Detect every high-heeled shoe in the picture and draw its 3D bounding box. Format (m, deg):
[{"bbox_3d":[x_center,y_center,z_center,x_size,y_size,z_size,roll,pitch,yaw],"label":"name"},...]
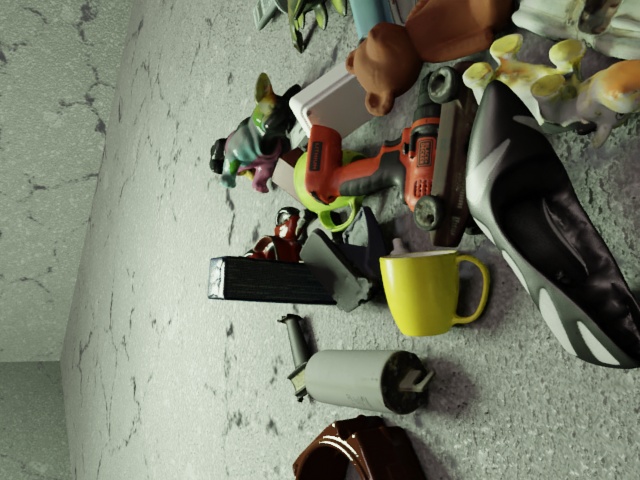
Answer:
[{"bbox_3d":[0.198,-0.012,0.447,0.145,0.086,0.248,-127,13,-73],"label":"high-heeled shoe"}]

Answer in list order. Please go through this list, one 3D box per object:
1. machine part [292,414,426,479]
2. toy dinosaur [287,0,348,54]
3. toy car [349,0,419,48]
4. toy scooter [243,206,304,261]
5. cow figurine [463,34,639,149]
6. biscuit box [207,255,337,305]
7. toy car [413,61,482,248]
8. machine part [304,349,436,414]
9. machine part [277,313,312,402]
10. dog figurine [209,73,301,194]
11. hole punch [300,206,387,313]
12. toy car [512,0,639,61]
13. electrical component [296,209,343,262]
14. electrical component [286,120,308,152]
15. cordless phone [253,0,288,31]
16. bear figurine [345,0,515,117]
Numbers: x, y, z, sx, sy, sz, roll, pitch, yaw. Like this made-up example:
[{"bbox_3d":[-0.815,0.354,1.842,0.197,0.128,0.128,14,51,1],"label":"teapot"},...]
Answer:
[{"bbox_3d":[0.047,0.343,0.675,0.201,0.087,0.201,-57,42,36],"label":"machine part"},{"bbox_3d":[0.014,-0.452,0.795,0.471,0.105,0.198,114,150,-57],"label":"toy dinosaur"},{"bbox_3d":[0.099,-0.301,0.701,0.103,0.109,0.161,-17,79,36],"label":"toy car"},{"bbox_3d":[-0.071,0.043,0.924,0.183,0.075,0.135,-53,44,31],"label":"toy scooter"},{"bbox_3d":[0.222,-0.127,0.494,0.068,0.098,0.168,-49,42,-6],"label":"cow figurine"},{"bbox_3d":[-0.059,0.061,0.779,0.059,0.202,0.062,-13,73,57],"label":"biscuit box"},{"bbox_3d":[0.155,-0.091,0.583,0.053,0.089,0.202,8,92,53],"label":"toy car"},{"bbox_3d":[0.054,0.181,0.701,0.243,0.079,0.079,-15,72,55],"label":"machine part"},{"bbox_3d":[-0.035,0.185,0.875,0.084,0.039,0.139,-58,42,47],"label":"machine part"},{"bbox_3d":[-0.119,-0.207,1.017,0.219,0.108,0.192,-65,34,19],"label":"dog figurine"},{"bbox_3d":[0.046,0.028,0.729,0.116,0.092,0.142,54,154,9],"label":"hole punch"},{"bbox_3d":[0.253,-0.209,0.484,0.202,0.056,0.073,50,125,48],"label":"toy car"},{"bbox_3d":[-0.002,-0.004,0.848,0.078,0.045,0.102,-35,56,51],"label":"electrical component"},{"bbox_3d":[-0.008,-0.185,0.888,0.119,0.048,0.075,-45,49,43],"label":"electrical component"},{"bbox_3d":[-0.095,-0.499,1.040,0.184,0.089,0.146,-9,92,64],"label":"cordless phone"},{"bbox_3d":[0.109,-0.242,0.600,0.196,0.131,0.120,-26,61,16],"label":"bear figurine"}]
